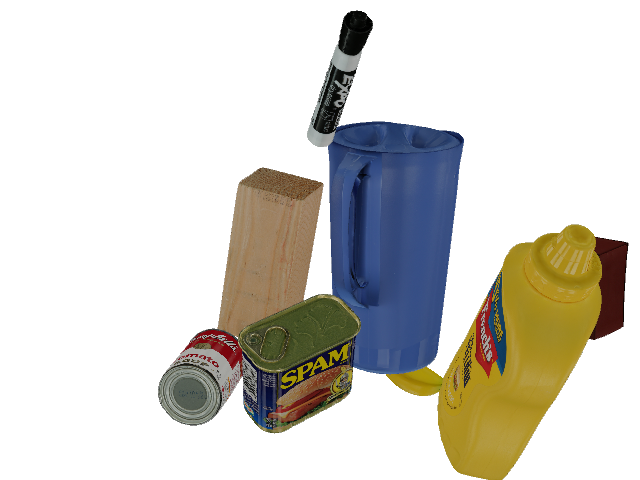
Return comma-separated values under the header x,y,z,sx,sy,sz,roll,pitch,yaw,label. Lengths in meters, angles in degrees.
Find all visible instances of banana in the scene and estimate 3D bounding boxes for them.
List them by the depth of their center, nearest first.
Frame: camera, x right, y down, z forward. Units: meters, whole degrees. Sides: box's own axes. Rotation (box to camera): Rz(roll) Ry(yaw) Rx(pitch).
x,y,z,sx,sy,sz,roll,pitch,yaw,label
0.095,0.130,1.234,0.069,0.037,0.198,7,22,-21,banana

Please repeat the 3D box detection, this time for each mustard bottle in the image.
x,y,z,sx,sy,sz,roll,pitch,yaw,label
0.121,0.058,0.635,0.058,0.096,0.192,13,-41,-2,mustard bottle

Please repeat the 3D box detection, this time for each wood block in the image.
x,y,z,sx,sy,sz,roll,pitch,yaw,label
-0.066,0.021,1.391,0.090,0.206,0.090,15,22,13,wood block

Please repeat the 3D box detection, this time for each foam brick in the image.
x,y,z,sx,sy,sz,roll,pitch,yaw,label
0.227,0.039,0.915,0.053,0.078,0.051,12,21,41,foam brick

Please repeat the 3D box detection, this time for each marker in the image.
x,y,z,sx,sy,sz,roll,pitch,yaw,label
0.012,-0.105,0.702,0.020,0.020,0.121,0,-33,-14,marker

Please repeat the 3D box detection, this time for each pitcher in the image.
x,y,z,sx,sy,sz,roll,pitch,yaw,label
0.064,0.009,1.066,0.149,0.243,0.145,-4,19,-15,pitcher

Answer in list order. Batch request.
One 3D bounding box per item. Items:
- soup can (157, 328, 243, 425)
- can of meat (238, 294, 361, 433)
x,y,z,sx,sy,sz,roll,pitch,yaw,label
-0.122,0.140,1.104,0.068,0.068,0.102,0,16,11,soup can
-0.018,0.106,0.905,0.101,0.084,0.057,-23,47,-27,can of meat
